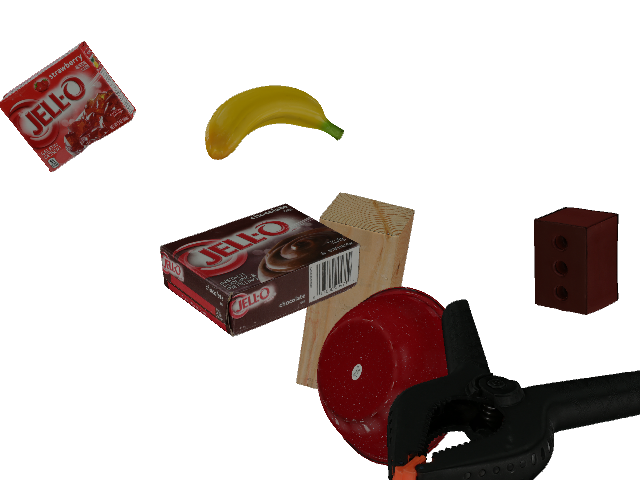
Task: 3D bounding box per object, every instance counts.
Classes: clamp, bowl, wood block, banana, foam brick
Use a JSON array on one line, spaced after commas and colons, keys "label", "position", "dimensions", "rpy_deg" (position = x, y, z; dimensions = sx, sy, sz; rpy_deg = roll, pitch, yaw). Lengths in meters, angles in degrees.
[{"label": "clamp", "position": [0.096, 0.095, 0.633], "dimensions": [0.165, 0.036, 0.209], "rpy_deg": [20, 30, 39]}, {"label": "bowl", "position": [0.049, 0.117, 0.948], "dimensions": [0.162, 0.162, 0.055], "rpy_deg": [0, -10, 44]}, {"label": "wood block", "position": [0.039, 0.064, 1.198], "dimensions": [0.090, 0.206, 0.090], "rpy_deg": [14, 24, 12]}, {"label": "banana", "position": [-0.053, -0.117, 1.019], "dimensions": [0.070, 0.037, 0.197], "rpy_deg": [42, 33, 23]}, {"label": "foam brick", "position": [0.214, 0.016, 0.893], "dimensions": [0.053, 0.078, 0.051], "rpy_deg": [11, 22, 43]}]

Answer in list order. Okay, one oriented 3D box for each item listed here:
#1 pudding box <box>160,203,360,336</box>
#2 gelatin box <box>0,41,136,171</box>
[{"label": "pudding box", "position": [-0.042, 0.018, 0.750], "dimensions": [0.113, 0.039, 0.090], "rpy_deg": [-18, 32, -33]}, {"label": "gelatin box", "position": [-0.212, -0.111, 0.893], "dimensions": [0.089, 0.073, 0.030], "rpy_deg": [-31, 21, 11]}]
